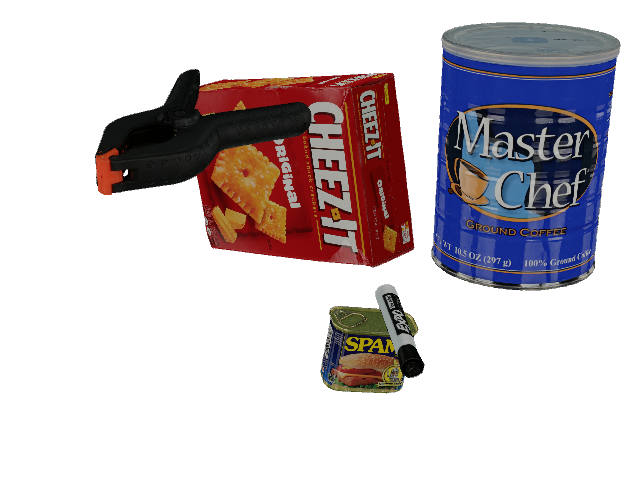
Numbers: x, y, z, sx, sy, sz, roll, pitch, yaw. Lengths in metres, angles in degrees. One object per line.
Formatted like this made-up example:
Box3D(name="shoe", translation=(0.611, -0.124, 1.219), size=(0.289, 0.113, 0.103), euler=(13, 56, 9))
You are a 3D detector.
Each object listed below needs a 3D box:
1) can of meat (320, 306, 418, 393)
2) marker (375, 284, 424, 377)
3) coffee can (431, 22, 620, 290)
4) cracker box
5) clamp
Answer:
Box3D(name="can of meat", translation=(0.054, 0.128, 1.242), size=(0.102, 0.084, 0.057), euler=(5, 24, -12))
Box3D(name="marker", translation=(0.064, 0.073, 0.872), size=(0.020, 0.020, 0.121), euler=(0, 28, -8))
Box3D(name="coffee can", translation=(0.122, -0.054, 0.648), size=(0.103, 0.140, 0.103), euler=(0, 21, 0))
Box3D(name="cracker box", translation=(-0.025, -0.068, 0.995), size=(0.214, 0.164, 0.071), euler=(6, 21, 41))
Box3D(name="clamp", translation=(-0.103, -0.082, 0.767), size=(0.120, 0.039, 0.171), euler=(22, 34, 38))
